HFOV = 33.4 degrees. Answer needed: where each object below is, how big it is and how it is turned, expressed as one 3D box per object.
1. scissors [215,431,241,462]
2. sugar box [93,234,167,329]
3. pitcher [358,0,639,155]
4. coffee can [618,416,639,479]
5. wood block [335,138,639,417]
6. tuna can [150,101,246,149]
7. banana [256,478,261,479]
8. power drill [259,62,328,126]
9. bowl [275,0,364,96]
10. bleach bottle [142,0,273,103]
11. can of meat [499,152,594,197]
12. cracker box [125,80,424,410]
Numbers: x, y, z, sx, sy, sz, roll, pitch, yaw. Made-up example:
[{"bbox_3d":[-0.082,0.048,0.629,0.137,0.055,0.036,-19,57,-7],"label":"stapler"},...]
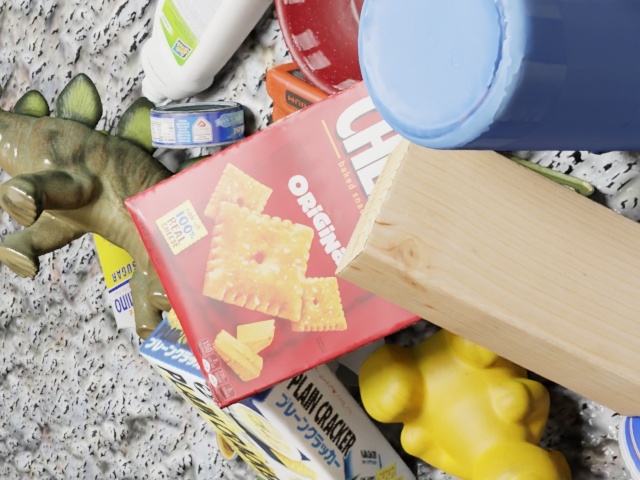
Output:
[{"bbox_3d":[-0.068,0.145,1.059,0.096,0.016,0.202,31,124,34],"label":"scissors"},{"bbox_3d":[-0.196,0.005,1.124,0.094,0.048,0.176,-8,96,48],"label":"sugar box"},{"bbox_3d":[0.144,-0.117,0.584,0.145,0.242,0.149,2,98,48],"label":"pitcher"},{"bbox_3d":[0.261,0.099,0.636,0.103,0.102,0.140,49,132,24],"label":"coffee can"},{"bbox_3d":[0.125,0.021,0.637,0.206,0.091,0.090,26,166,-3],"label":"wood block"},{"bbox_3d":[-0.111,-0.105,0.969,0.086,0.085,0.034,10,108,44],"label":"tuna can"},{"bbox_3d":[-0.006,0.228,0.883,0.069,0.037,0.198,34,158,-10],"label":"banana"},{"bbox_3d":[-0.002,-0.041,0.896,0.185,0.057,0.188,32,123,26],"label":"power drill"},{"bbox_3d":[0.038,-0.187,0.808,0.162,0.055,0.162,17,115,42],"label":"bowl"},{"bbox_3d":[-0.102,-0.212,0.944,0.251,0.067,0.102,-44,69,47],"label":"bleach bottle"},{"bbox_3d":[0.138,-0.008,0.763,0.102,0.057,0.084,25,122,40],"label":"can of meat"},{"bbox_3d":[-0.005,0.001,0.740,0.214,0.072,0.164,-25,85,12],"label":"cracker box"}]
